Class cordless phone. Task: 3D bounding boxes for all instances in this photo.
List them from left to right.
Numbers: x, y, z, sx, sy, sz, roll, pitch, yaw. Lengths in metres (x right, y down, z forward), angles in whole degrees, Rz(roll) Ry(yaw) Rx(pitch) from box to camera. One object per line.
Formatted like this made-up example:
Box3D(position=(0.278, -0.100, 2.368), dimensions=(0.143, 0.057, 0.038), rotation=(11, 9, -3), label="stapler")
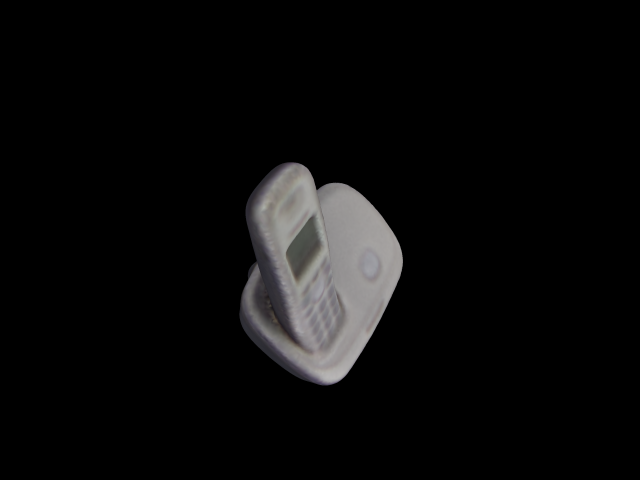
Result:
Box3D(position=(0.004, 0.001, 0.400), dimensions=(0.094, 0.185, 0.148), rotation=(21, 56, 16), label="cordless phone")
